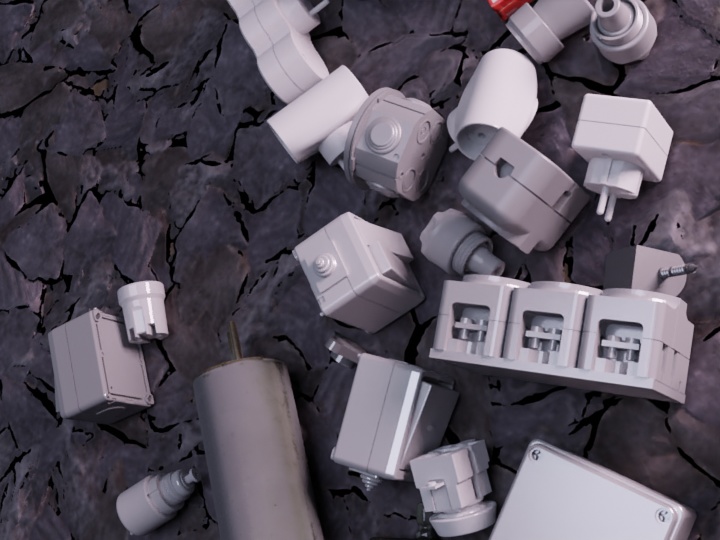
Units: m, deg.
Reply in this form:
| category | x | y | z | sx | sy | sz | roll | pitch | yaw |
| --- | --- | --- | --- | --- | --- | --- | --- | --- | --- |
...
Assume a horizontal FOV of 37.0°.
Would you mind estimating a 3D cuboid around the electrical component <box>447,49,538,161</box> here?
| category | x | y | z | sx | sy | sz | roll | pitch | yaw |
| --- | --- | --- | --- | --- | --- | --- | --- | --- | --- |
| electrical component | 0.092 | -0.113 | 0.803 | 0.079 | 0.044 | 0.077 | -37 | 27 | 53 |

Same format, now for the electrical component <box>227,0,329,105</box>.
| category | x | y | z | sx | sy | sz | roll | pitch | yaw |
| --- | --- | --- | --- | --- | --- | --- | --- | --- | --- |
| electrical component | -0.059 | -0.213 | 0.911 | 0.074 | 0.052 | 0.138 | -34 | 64 | 18 |

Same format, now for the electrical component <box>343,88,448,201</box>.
| category | x | y | z | sx | sy | sz | roll | pitch | yaw |
| --- | --- | --- | --- | --- | --- | --- | --- | --- | --- |
| electrical component | 0.027 | -0.094 | 0.819 | 0.051 | 0.080 | 0.080 | 23 | 90 | 26 |

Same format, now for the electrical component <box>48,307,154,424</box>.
| category | x | y | z | sx | sy | sz | roll | pitch | yaw |
| --- | --- | --- | --- | --- | --- | --- | --- | --- | --- |
| electrical component | -0.228 | 0.080 | 0.928 | 0.061 | 0.062 | 0.096 | -25 | 67 | 22 |

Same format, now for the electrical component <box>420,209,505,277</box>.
| category | x | y | z | sx | sy | sz | roll | pitch | yaw |
| --- | --- | --- | --- | --- | --- | --- | --- | --- | --- |
| electrical component | 0.078 | -0.014 | 0.792 | 0.062 | 0.043 | 0.043 | 37 | 97 | 30 |

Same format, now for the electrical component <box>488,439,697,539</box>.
| category | x | y | z | sx | sy | sz | roll | pitch | yaw |
| --- | --- | --- | --- | --- | --- | --- | --- | --- | --- |
| electrical component | 0.145 | 0.181 | 0.698 | 0.109 | 0.056 | 0.108 | 23 | 89 | 31 |

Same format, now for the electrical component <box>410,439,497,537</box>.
| category | x | y | z | sx | sy | sz | roll | pitch | yaw |
| --- | --- | --- | --- | --- | --- | --- | --- | --- | --- |
| electrical component | 0.068 | 0.153 | 0.749 | 0.048 | 0.066 | 0.055 | -16 | 86 | 37 |

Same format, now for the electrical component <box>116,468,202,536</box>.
| category | x | y | z | sx | sy | sz | roll | pitch | yaw |
| --- | --- | --- | --- | --- | --- | --- | --- | --- | --- |
| electrical component | -0.163 | 0.185 | 0.878 | 0.078 | 0.040 | 0.040 | -34 | 64 | 18 |

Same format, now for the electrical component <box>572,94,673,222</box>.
| category | x | y | z | sx | sy | sz | roll | pitch | yaw |
| --- | --- | --- | --- | --- | --- | --- | --- | --- | --- |
| electrical component | 0.176 | -0.072 | 0.738 | 0.047 | 0.066 | 0.076 | 12 | 84 | 31 |

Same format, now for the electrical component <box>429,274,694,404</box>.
| category | x | y | z | sx | sy | sz | roll | pitch | yaw |
| --- | --- | --- | --- | --- | --- | --- | --- | --- | --- |
| electrical component | 0.136 | 0.043 | 0.718 | 0.150 | 0.089 | 0.061 | 6 | 81 | 30 |

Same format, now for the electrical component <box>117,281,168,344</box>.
| category | x | y | z | sx | sy | sz | roll | pitch | yaw |
| --- | --- | --- | --- | --- | --- | --- | --- | --- | --- |
| electrical component | -0.186 | 0.037 | 0.929 | 0.040 | 0.040 | 0.046 | -19 | 74 | 24 |

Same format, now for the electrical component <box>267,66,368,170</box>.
| category | x | y | z | sx | sy | sz | roll | pitch | yaw |
| --- | --- | --- | --- | --- | --- | --- | --- | --- | --- |
| electrical component | -0.021 | -0.111 | 0.868 | 0.077 | 0.044 | 0.079 | -37 | 86 | -2 |

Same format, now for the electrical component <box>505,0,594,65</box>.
| category | x | y | z | sx | sy | sz | roll | pitch | yaw |
| --- | --- | --- | --- | --- | --- | --- | --- | --- | --- |
| electrical component | 0.142 | -0.185 | 0.797 | 0.055 | 0.045 | 0.045 | -40 | 62 | 15 |

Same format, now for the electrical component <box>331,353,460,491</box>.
| category | x | y | z | sx | sy | sz | roll | pitch | yaw |
| --- | --- | --- | --- | --- | --- | --- | --- | --- | --- |
| electrical component | 0.026 | 0.115 | 0.778 | 0.061 | 0.062 | 0.096 | 12 | 84 | 31 |

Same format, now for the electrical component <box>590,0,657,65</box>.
| category | x | y | z | sx | sy | sz | roll | pitch | yaw |
| --- | --- | --- | --- | --- | --- | --- | --- | --- | --- |
| electrical component | 0.183 | -0.174 | 0.761 | 0.043 | 0.062 | 0.043 | -7 | 74 | 28 |

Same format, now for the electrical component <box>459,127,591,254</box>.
| category | x | y | z | sx | sy | sz | roll | pitch | yaw |
| --- | --- | --- | --- | --- | --- | --- | --- | --- | --- |
| electrical component | 0.113 | -0.051 | 0.751 | 0.054 | 0.095 | 0.059 | 42 | 99 | 30 |

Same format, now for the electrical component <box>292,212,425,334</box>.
| category | x | y | z | sx | sy | sz | roll | pitch | yaw |
| --- | --- | --- | --- | --- | --- | --- | --- | --- | --- |
| electrical component | 0.000 | 0.000 | 0.800 | 0.061 | 0.096 | 0.061 | -34 | 63 | 18 |
